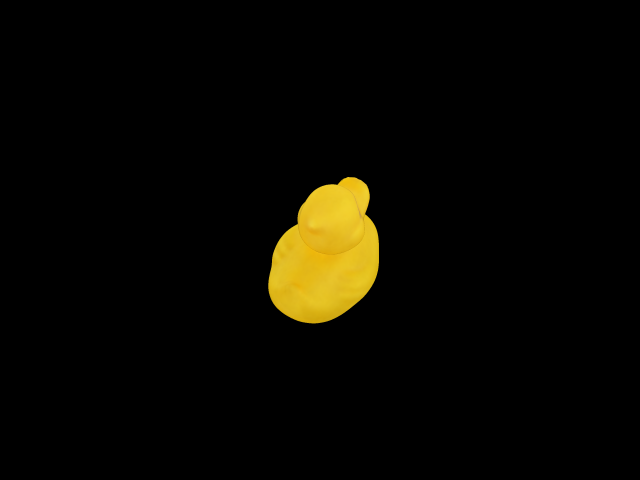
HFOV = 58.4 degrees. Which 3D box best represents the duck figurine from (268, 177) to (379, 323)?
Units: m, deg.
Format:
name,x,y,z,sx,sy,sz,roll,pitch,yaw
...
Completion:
name,x,y,z,sx,sy,sz,roll,pitch,yaw
duck figurine,0.004,0.001,0.400,0.077,0.086,0.105,28,62,16
